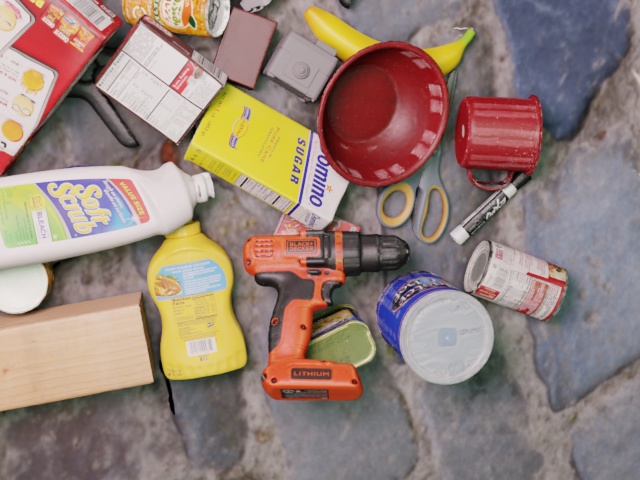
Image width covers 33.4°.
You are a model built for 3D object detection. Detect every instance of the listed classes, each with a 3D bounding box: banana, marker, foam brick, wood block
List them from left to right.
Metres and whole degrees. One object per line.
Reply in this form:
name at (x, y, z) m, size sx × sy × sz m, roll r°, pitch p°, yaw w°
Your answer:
wood block at (-0.291, 0.124, 1.171) m, size 0.206 × 0.091 × 0.090 m, roll -10°, pitch 99°, yaw -7°
foam brick at (-0.085, -0.211, 1.176) m, size 0.053 × 0.051 × 0.078 m, roll 20°, pitch 94°, yaw -9°
banana at (0.076, -0.216, 1.206) m, size 0.197 × 0.037 × 0.069 m, roll 7°, pitch 77°, yaw -10°
marker at (0.202, -0.041, 1.252) m, size 0.121 × 0.020 × 0.020 m, roll -43°, pitch 101°, yaw -1°

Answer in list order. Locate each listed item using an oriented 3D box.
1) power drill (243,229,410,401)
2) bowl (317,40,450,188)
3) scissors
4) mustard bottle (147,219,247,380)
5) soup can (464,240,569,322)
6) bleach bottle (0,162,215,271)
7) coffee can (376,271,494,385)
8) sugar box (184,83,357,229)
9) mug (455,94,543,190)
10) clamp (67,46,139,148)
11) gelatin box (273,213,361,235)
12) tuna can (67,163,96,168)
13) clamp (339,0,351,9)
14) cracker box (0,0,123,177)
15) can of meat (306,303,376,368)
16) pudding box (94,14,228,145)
power drill at (0.007, 0.077, 1.149) m, size 0.184 × 0.057 × 0.187 m, roll -2°, pitch 64°, yaw 4°
bowl at (0.060, -0.142, 1.168) m, size 0.161 × 0.055 × 0.162 m, roll -10°, pitch 115°, yaw -23°
scissors at (0.112, -0.096, 1.233) m, size 0.096 × 0.016 × 0.202 m, roll -2°, pitch 98°, yaw -12°
mustard bottle at (-0.143, 0.056, 1.198) m, size 0.096 × 0.058 × 0.191 m, roll -9°, pitch 99°, yaw -2°
soup can at (0.228, 0.047, 1.242) m, size 0.102 × 0.068 × 0.068 m, roll 20°, pitch 94°, yaw -9°
bleach bottle at (-0.239, -0.040, 1.134) m, size 0.250 × 0.068 × 0.102 m, roll -13°, pitch 85°, yaw -12°
coffee can at (0.126, 0.095, 1.197) m, size 0.102 × 0.140 × 0.103 m, roll -1°, pitch 97°, yaw -8°
sugar box at (-0.052, -0.091, 1.181) m, size 0.176 × 0.048 × 0.093 m, roll 27°, pitch 63°, yaw -9°
mug at (0.199, -0.110, 1.213) m, size 0.081 × 0.093 × 0.117 m, roll 3°, pitch 123°, yaw -4°
clamp at (-0.252, -0.175, 1.165) m, size 0.171 × 0.039 × 0.120 m, roll 15°, pitch 91°, yaw -8°
gelatin box at (-0.008, 0.002, 1.223) m, size 0.089 × 0.030 × 0.073 m, roll 24°, pitch 94°, yaw -10°
tuna can at (-0.262, -0.041, 1.182) m, size 0.086 × 0.034 × 0.086 m, roll -1°, pitch 97°, yaw -8°
clamp at (0.060, -0.370, 1.181) m, size 0.164 × 0.036 × 0.210 m, roll -28°, pitch 98°, yaw -3°
cracker box at (-0.329, -0.197, 1.095) m, size 0.164 × 0.072 × 0.214 m, roll 40°, pitch 118°, yaw -10°
can of meat at (0.009, 0.121, 1.214) m, size 0.102 × 0.084 × 0.057 m, roll -26°, pitch 100°, yaw -4°
pudding box at (-0.169, -0.169, 1.133) m, size 0.113 × 0.039 × 0.090 m, roll 36°, pitch 111°, yaw -15°
